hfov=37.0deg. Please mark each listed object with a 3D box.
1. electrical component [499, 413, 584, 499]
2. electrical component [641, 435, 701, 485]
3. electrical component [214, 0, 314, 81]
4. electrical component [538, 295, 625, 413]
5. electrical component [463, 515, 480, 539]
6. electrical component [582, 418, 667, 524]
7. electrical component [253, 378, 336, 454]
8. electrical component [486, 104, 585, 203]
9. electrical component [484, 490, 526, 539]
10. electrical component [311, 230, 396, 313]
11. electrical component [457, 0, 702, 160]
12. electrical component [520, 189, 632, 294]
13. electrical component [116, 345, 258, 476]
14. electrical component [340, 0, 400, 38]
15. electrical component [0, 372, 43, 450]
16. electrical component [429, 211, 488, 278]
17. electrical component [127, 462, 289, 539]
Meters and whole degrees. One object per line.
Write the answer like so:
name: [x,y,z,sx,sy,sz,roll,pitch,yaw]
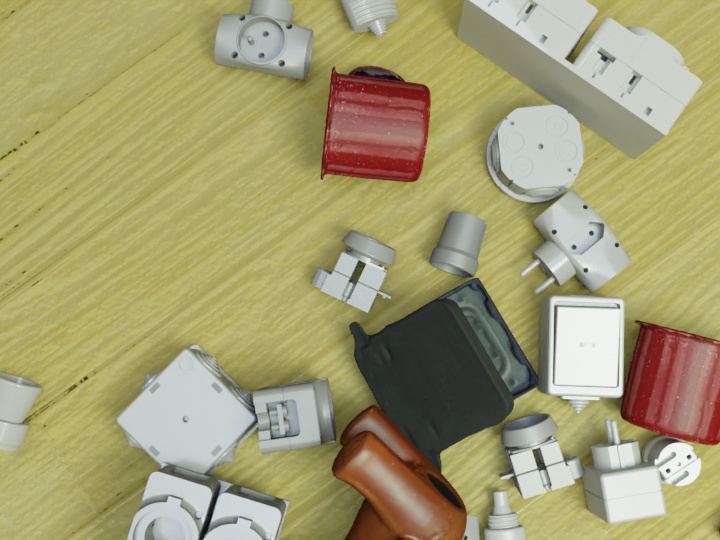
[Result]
electrical component: [0.144,0.150,0.881,0.066,0.048,0.055,-17,93,1]
electrical component: [0.255,0.156,0.877,0.040,0.046,0.040,0,86,2]
electrical component: [-0.078,-0.206,0.913,0.077,0.044,0.079,11,86,2]
electrical component: [0.181,0.069,0.878,0.062,0.061,0.096,2,86,2]
electrical component: [0.060,0.242,0.875,0.079,0.043,0.077,-10,70,21]
electrical component: [0.208,0.158,0.867,0.047,0.065,0.076,-9,86,-3]
electrical component: [-0.050,0.116,0.866,0.056,0.089,0.050,-8,86,1]
electrical component: [0.147,-0.098,0.896,0.080,0.051,0.080,0,86,1]
electrical component: [0.118,0.212,0.883,0.035,0.035,0.061,-6,83,1]
electrical component: [0.000,0.000,0.896,0.066,0.048,0.055,25,94,3]
electrical component: [0.175,-0.176,0.874,0.186,0.105,0.060,36,88,4]
electrical component: [0.170,-0.013,0.893,0.079,0.043,0.077,-39,86,-1]
electrical component: [-0.140,0.122,0.889,0.100,0.048,0.099,44,88,5]
electrical component: [0.003,-0.236,0.914,0.043,0.043,0.081,-22,86,0]
electrical component: [-0.295,0.117,0.896,0.045,0.045,0.055,18,87,3]
electrical component: [0.084,-0.022,0.899,0.040,0.040,0.046,18,81,3]
electrical component: [-0.134,0.255,0.823,0.105,0.060,0.186,17,87,2]
